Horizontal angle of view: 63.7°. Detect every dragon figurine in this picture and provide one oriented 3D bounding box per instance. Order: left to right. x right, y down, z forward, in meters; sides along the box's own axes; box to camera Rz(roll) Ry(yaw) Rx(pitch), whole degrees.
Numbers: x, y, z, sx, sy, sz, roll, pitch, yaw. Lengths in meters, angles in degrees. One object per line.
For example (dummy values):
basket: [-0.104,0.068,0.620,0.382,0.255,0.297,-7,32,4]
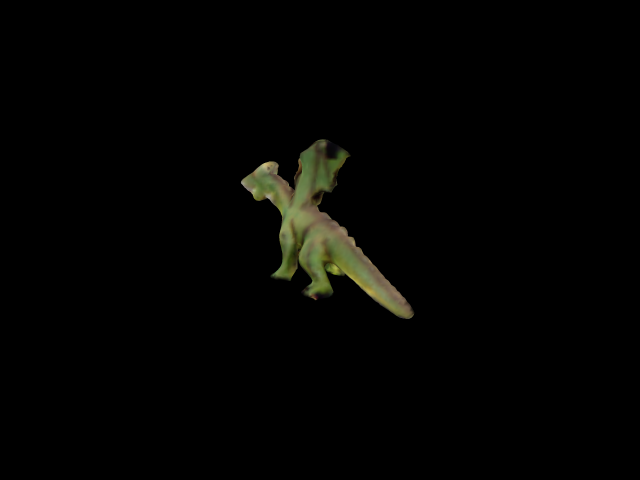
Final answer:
dragon figurine: [0.003,-0.043,0.850,0.123,0.240,0.412,-14,22,-41]
